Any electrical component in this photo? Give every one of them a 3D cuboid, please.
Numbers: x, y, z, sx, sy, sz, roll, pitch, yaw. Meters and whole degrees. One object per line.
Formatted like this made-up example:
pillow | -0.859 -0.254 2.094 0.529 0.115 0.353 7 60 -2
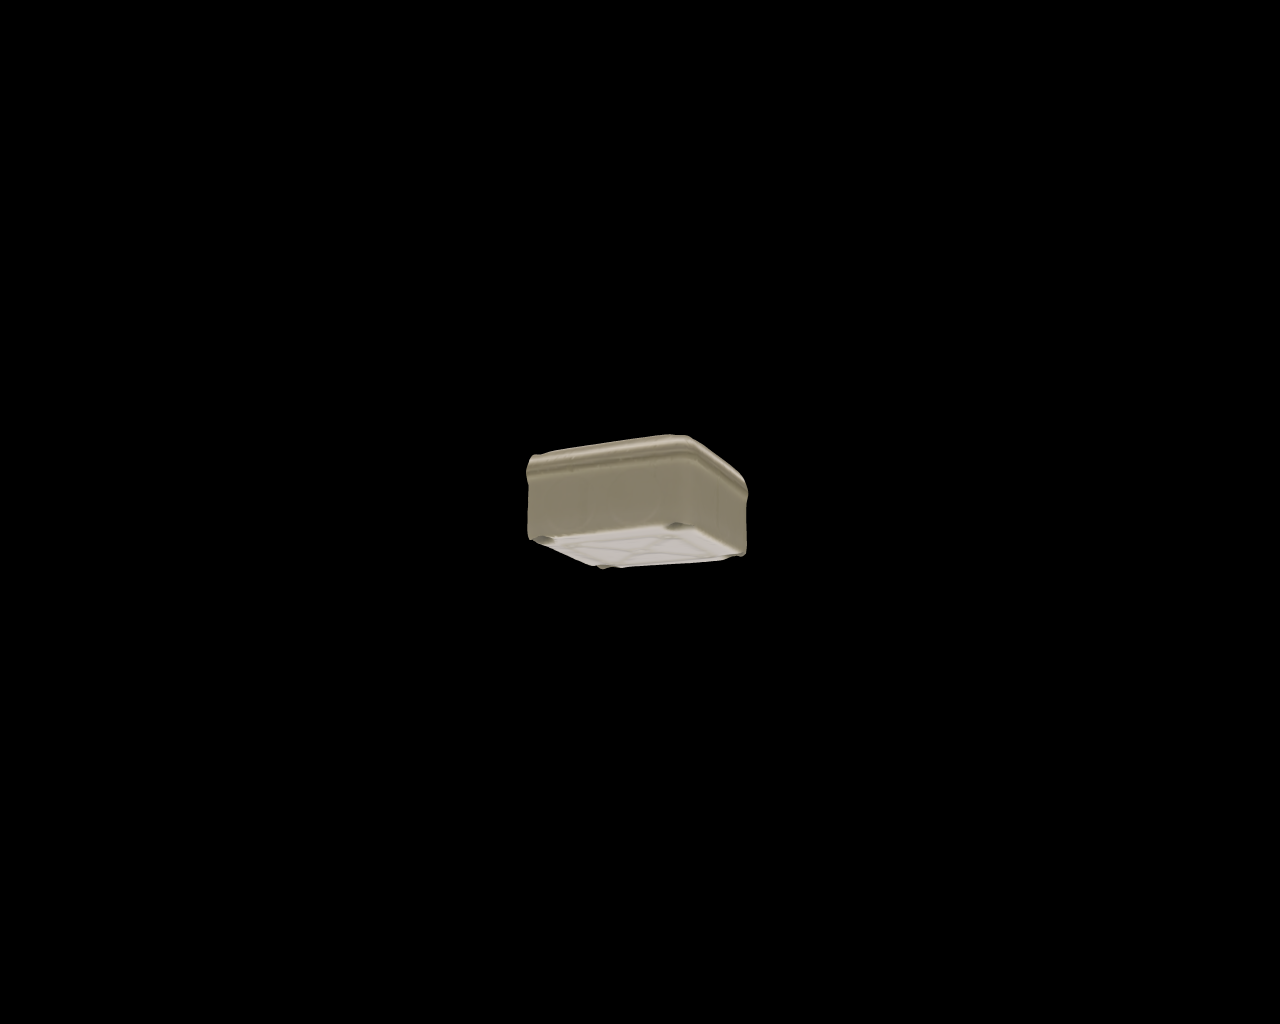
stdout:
electrical component | 0.001 -0.003 0.650 0.109 0.056 0.108 -6 -15 23
